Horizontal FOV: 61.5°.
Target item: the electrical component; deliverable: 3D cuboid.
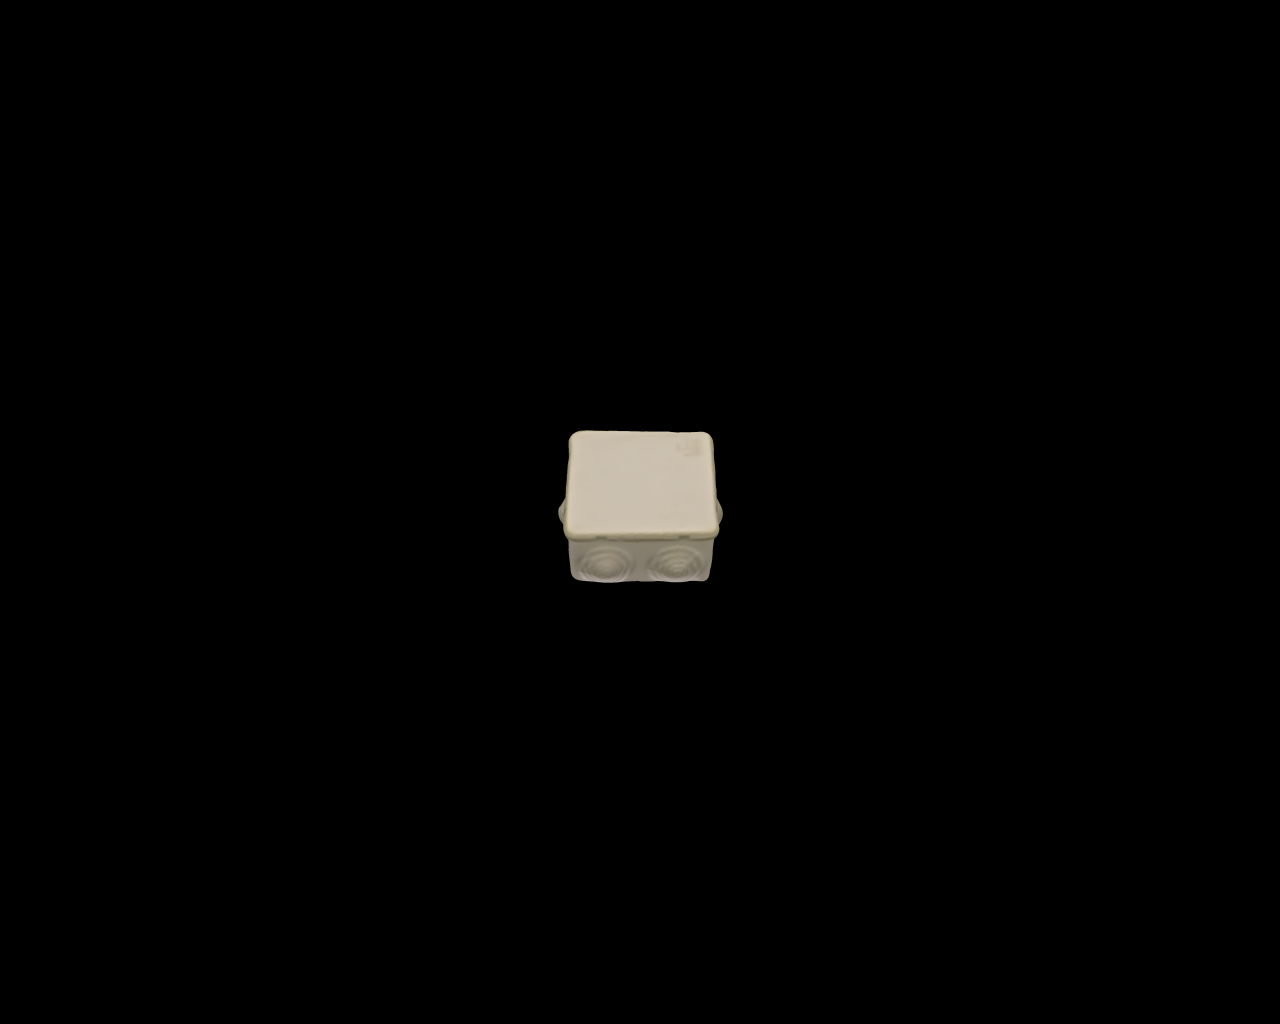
[{"bbox_3d":[0.001,-0.003,0.650,0.100,0.100,0.048,0,-43,0],"label":"electrical component"}]
